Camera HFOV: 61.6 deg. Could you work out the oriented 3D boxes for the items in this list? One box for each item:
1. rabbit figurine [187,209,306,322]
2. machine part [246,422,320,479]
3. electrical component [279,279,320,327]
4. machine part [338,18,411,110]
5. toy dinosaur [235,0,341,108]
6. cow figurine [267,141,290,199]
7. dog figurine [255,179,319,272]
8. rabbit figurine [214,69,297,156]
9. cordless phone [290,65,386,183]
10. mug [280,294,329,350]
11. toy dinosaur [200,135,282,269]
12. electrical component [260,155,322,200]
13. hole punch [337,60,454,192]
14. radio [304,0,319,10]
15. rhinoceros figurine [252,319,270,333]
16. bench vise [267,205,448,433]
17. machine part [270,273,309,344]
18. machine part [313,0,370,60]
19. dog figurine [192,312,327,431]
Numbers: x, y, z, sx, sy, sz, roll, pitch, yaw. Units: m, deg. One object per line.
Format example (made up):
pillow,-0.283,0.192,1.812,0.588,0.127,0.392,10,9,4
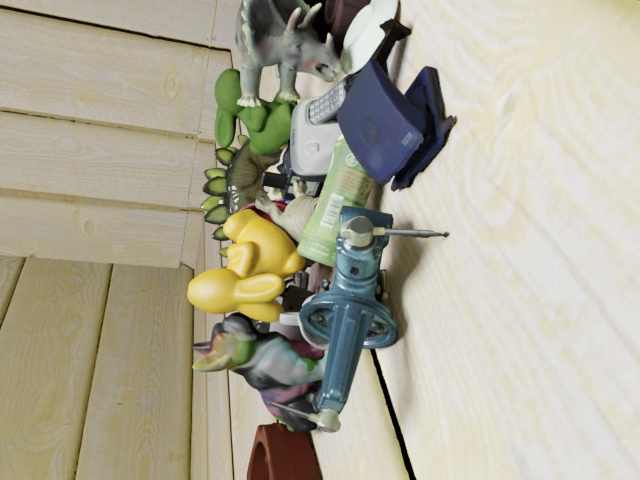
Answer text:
rabbit figurine,-0.116,0.060,0.827,0.163,0.173,0.121,37,142,27
machine part,-0.064,0.430,0.907,0.202,0.087,0.200,-114,34,-60
electrical component,-0.033,0.106,0.897,0.045,0.102,0.078,158,126,-75
machine part,0.066,-0.219,0.702,0.138,0.039,0.084,-60,11,11
toy dinosaur,-0.086,-0.346,0.887,0.405,0.131,0.192,-114,26,-50
cow figurine,-0.059,-0.132,1.075,0.098,0.068,0.167,14,88,65
dog figurine,-0.005,-0.002,0.861,0.191,0.121,0.172,29,149,52
rabbit figurine,-0.140,-0.254,1.046,0.159,0.170,0.121,-35,33,26
cordless phone,0.038,-0.174,0.800,0.184,0.088,0.146,-30,52,47
mug,-0.005,0.118,0.794,0.107,0.110,0.080,136,130,-83
toy dinosaur,-0.167,-0.090,1.211,0.105,0.198,0.471,138,137,-70
electrical component,-0.049,-0.110,0.970,0.048,0.119,0.074,-105,24,-48
hole punch,0.081,-0.133,0.621,0.142,0.092,0.116,130,138,-55
radio,-0.036,-0.476,0.930,0.230,0.073,0.131,-161,78,-70
rhinoceros figurine,-0.097,0.169,1.051,0.073,0.112,0.190,-131,36,-84
bench vise,0.035,0.088,0.606,0.223,0.129,0.240,110,176,-58
machine part,-0.054,0.177,0.967,0.079,0.079,0.243,-162,79,-72
machine part,0.034,-0.389,0.898,0.179,0.056,0.179,-175,90,-72
dog figurine,-0.095,0.211,0.854,0.108,0.219,0.191,-127,46,-70
